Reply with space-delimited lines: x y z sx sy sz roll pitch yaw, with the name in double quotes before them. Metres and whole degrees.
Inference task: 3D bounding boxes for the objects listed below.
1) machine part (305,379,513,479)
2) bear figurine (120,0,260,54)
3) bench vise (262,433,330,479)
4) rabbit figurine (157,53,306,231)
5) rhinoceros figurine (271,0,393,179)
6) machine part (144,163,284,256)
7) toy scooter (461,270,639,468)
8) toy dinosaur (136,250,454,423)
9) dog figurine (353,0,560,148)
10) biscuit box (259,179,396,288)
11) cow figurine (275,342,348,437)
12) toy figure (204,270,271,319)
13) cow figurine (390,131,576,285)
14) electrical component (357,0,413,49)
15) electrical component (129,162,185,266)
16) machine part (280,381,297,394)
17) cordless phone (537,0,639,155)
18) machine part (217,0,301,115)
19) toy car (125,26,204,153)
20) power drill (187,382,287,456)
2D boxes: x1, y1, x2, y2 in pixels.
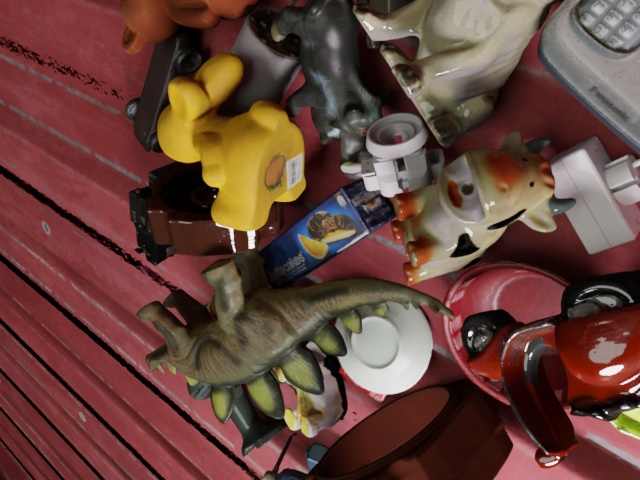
"machine part" 0.093 0.247 0.603 0.201 0.201 0.087 -37 81 46
"bear figurine" -0.165 -0.292 0.599 0.196 0.120 0.131 3 156 26
"bench vise" 0.011 0.350 0.774 0.224 0.129 0.240 20 141 25
"rabbit figurine" -0.113 -0.107 0.576 0.173 0.122 0.162 24 142 29
"rhinoceros figurine" 0.022 -0.154 0.544 0.112 0.073 0.190 15 131 42
"machine part" -0.128 -0.043 0.670 0.180 0.179 0.056 22 128 33
"toy scooter" 0.199 0.108 0.427 0.184 0.075 0.135 -32 62 48
"toy dinosaur" -0.074 0.110 0.656 0.471 0.105 0.198 -27 94 36
"dog figurine" 0.148 -0.175 0.430 0.190 0.172 0.121 -32 72 15
"biscuit box" -0.001 -0.002 0.658 0.202 0.063 0.059 -36 85 45
"cow figurine" -0.008 0.175 0.746 0.068 0.098 0.167 -15 83 54
"toy figure" -0.129 0.107 0.786 0.082 0.089 0.180 38 117 10
"cow figurine" 0.131 -0.022 0.468 0.194 0.127 0.085 74 179 -74
"electrical component" 0.070 -0.231 0.493 0.078 0.045 0.102 -145 45 -62
"electrical component" -0.217 -0.046 0.791 0.058 0.115 0.134 29 128 23
"machine part" -0.063 0.176 0.825 0.139 0.039 0.084 41 141 16
"cordless phone" 0.253 -0.151 0.343 0.147 0.089 0.184 48 130 12
"machine part" -0.082 -0.176 0.630 0.079 0.079 0.243 51 134 9
"toy car" -0.217 -0.212 0.749 0.089 0.053 0.202 47 130 19
"power drill" -0.144 0.250 0.905 0.207 0.086 0.232 47 136 7
